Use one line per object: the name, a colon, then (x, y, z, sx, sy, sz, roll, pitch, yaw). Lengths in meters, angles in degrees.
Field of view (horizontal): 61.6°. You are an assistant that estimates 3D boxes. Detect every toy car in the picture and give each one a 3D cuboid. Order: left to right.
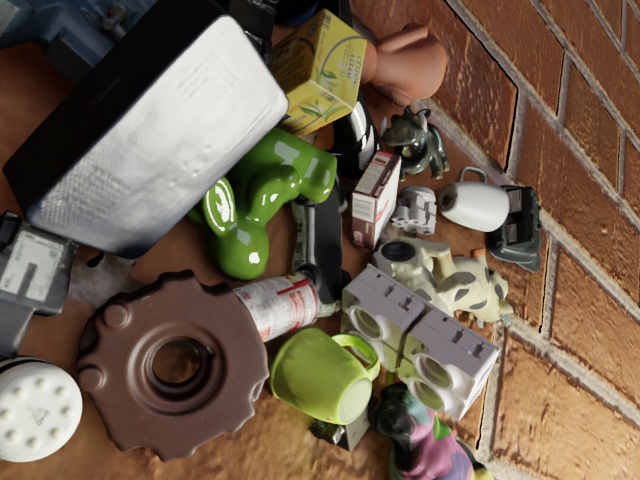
toy car: (-0.001, -0.002, 0.694, 0.073, 0.056, 0.201, 10, 76, -47)

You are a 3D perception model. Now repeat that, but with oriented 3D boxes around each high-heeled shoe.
high-heeled shoe: (0.050, -0.202, 0.718, 0.145, 0.086, 0.248, -5, 113, -38)

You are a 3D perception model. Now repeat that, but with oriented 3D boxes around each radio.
radio: (-0.144, -0.093, 0.476, 0.229, 0.073, 0.131, -43, 148, 4)

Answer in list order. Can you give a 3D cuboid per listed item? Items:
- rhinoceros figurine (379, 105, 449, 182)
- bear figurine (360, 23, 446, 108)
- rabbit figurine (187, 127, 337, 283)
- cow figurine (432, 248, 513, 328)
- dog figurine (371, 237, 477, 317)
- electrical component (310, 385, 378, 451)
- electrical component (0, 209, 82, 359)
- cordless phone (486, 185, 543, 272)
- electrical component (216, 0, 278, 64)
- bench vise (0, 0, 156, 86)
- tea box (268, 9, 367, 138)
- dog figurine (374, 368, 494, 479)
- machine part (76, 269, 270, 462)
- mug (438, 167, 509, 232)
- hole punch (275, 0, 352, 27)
rhinoceros figurine: (0.144, -0.142, 0.793, 0.190, 0.073, 0.112, -19, 108, -66)
bear figurine: (0.080, -0.262, 0.797, 0.196, 0.132, 0.120, -1, 118, -13)
rabbit figurine: (-0.077, -0.039, 0.597, 0.159, 0.121, 0.170, 25, 80, -42)
cow figurine: (0.241, 0.080, 0.869, 0.195, 0.085, 0.127, 3, 76, -42)
dog figurine: (0.135, 0.106, 0.783, 0.121, 0.172, 0.190, -13, 129, -13)
electrical component: (0.033, 0.219, 0.687, 0.102, 0.045, 0.078, -47, 141, -34)
electrical component: (-0.258, 0.041, 0.463, 0.074, 0.048, 0.119, 22, 68, -36)
cordless phone: (0.396, -0.017, 1.042, 0.184, 0.089, 0.146, 26, 64, -47)
electrical component: (-0.107, -0.215, 0.590, 0.058, 0.134, 0.115, 21, 66, -36)
bench vise: (-0.231, -0.230, 0.505, 0.223, 0.129, 0.241, 33, 40, -21)
tea box: (-0.032, -0.176, 0.625, 0.068, 0.170, 0.098, 25, 67, -35)
dog figurine: (0.153, 0.272, 0.734, 0.191, 0.108, 0.219, 1, 80, -42)
machine part: (-0.135, 0.117, 0.510, 0.179, 0.056, 0.179, -1, 92, -19)
mug: (0.257, -0.074, 0.918, 0.107, 0.081, 0.109, 7, 81, -31)
hole punch: (-0.004, -0.338, 0.714, 0.116, 0.142, 0.092, 11, 72, -25)
